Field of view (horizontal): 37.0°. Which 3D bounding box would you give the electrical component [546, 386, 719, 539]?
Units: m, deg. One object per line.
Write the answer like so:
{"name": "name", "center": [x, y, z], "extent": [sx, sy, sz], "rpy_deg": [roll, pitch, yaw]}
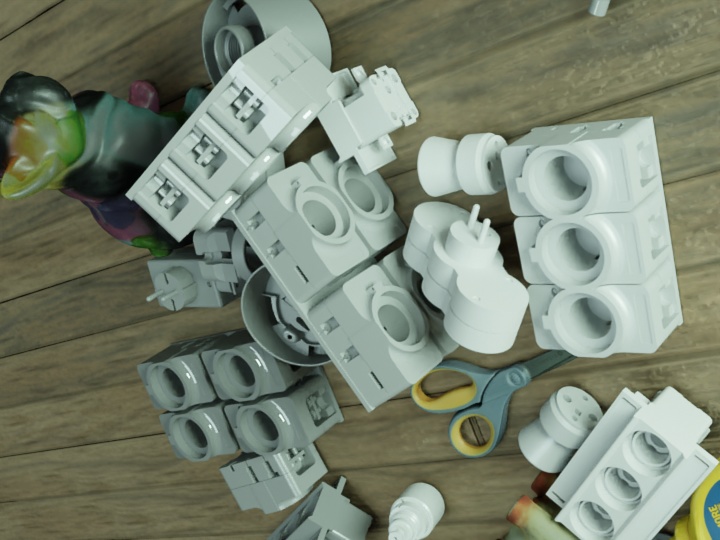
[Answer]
{"name": "electrical component", "center": [0.201, 0.146, 0.785], "extent": [0.079, 0.063, 0.121], "rpy_deg": [40, 130, 19]}

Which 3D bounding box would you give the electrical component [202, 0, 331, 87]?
{"name": "electrical component", "center": [-0.079, -0.177, 0.857], "extent": [0.099, 0.064, 0.099], "rpy_deg": [22, 120, 44]}

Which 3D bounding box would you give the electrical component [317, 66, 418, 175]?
{"name": "electrical component", "center": [0.006, -0.119, 0.820], "extent": [0.064, 0.042, 0.081], "rpy_deg": [-26, 95, 40]}

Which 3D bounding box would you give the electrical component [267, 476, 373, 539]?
{"name": "electrical component", "center": [-0.044, 0.262, 1.025], "extent": [0.063, 0.078, 0.121], "rpy_deg": [33, 131, -7]}

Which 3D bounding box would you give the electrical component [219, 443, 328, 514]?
{"name": "electrical component", "center": [-0.082, 0.195, 1.031], "extent": [0.089, 0.050, 0.055], "rpy_deg": [-24, 96, 41]}

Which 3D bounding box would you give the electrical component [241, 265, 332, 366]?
{"name": "electrical component", "center": [-0.043, 0.031, 0.909], "extent": [0.099, 0.064, 0.099], "rpy_deg": [8, 109, 24]}

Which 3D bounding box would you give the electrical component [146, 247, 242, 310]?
{"name": "electrical component", "center": [-0.163, 0.013, 0.987], "extent": [0.083, 0.076, 0.047], "rpy_deg": [-1, 111, 37]}

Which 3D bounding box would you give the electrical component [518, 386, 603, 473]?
{"name": "electrical component", "center": [0.154, 0.122, 0.823], "extent": [0.045, 0.045, 0.055], "rpy_deg": [42, 130, 13]}

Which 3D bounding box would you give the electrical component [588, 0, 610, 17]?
{"name": "electrical component", "center": [0.158, -0.190, 0.676], "extent": [0.035, 0.035, 0.061], "rpy_deg": [30, 129, 22]}

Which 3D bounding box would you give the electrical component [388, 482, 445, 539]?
{"name": "electrical component", "center": [0.045, 0.215, 0.932], "extent": [0.040, 0.078, 0.040], "rpy_deg": [6, 106, 22]}

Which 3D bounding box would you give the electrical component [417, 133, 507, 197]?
{"name": "electrical component", "center": [0.076, -0.076, 0.785], "extent": [0.055, 0.045, 0.045], "rpy_deg": [1, 112, 36]}

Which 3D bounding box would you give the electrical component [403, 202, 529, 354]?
{"name": "electrical component", "center": [0.078, -0.011, 0.775], "extent": [0.138, 0.052, 0.073], "rpy_deg": [-117, 34, -49]}

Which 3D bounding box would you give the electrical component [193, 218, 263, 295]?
{"name": "electrical component", "center": [-0.104, -0.018, 0.941], "extent": [0.057, 0.058, 0.078], "rpy_deg": [4, 113, 39]}

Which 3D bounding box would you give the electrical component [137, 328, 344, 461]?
{"name": "electrical component", "center": [-0.120, 0.116, 1.015], "extent": [0.186, 0.060, 0.105], "rpy_deg": [-13, 103, 40]}

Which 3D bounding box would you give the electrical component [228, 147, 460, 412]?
{"name": "electrical component", "center": [0.000, 0.000, 0.839], "extent": [0.060, 0.105, 0.186], "rpy_deg": [-38, 87, 42]}

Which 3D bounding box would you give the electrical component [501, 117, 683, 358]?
{"name": "electrical component", "center": [0.159, -0.021, 0.738], "extent": [0.089, 0.062, 0.150], "rpy_deg": [-1, 111, 37]}

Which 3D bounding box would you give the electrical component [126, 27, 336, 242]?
{"name": "electrical component", "center": [-0.092, -0.096, 0.796], "extent": [0.062, 0.089, 0.150], "rpy_deg": [44, 122, -6]}

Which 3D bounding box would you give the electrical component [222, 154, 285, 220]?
{"name": "electrical component", "center": [-0.100, -0.096, 0.897], "extent": [0.061, 0.062, 0.096], "rpy_deg": [16, 120, 30]}
